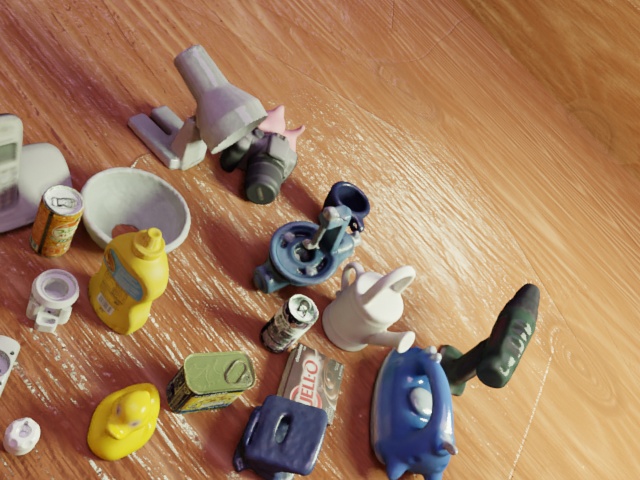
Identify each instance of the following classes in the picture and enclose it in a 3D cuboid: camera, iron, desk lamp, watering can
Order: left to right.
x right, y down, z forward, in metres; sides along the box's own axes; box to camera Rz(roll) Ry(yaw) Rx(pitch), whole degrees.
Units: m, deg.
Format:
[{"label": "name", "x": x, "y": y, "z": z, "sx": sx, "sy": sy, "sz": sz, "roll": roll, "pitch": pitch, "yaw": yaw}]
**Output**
[{"label": "desk lamp", "x": -0.214, "y": -0.219, "z": 1.009, "sx": 0.203, "sy": 0.213, "sz": 0.118, "roll": 44, "pitch": 41, "yaw": 4}, {"label": "camera", "x": -0.116, "y": -0.146, "z": 1.107, "sx": 0.143, "sy": 0.100, "sz": 0.137, "roll": 24, "pitch": 44, "yaw": -19}, {"label": "watering can", "x": 0.098, "y": 0.111, "z": 0.979, "sx": 0.173, "sy": 0.193, "sz": 0.101, "roll": 45, "pitch": 41, "yaw": 5}, {"label": "iron", "x": 0.166, "y": 0.261, "z": 0.942, "sx": 0.119, "sy": 0.141, "sz": 0.258, "roll": 22, "pitch": 45, "yaw": -21}]

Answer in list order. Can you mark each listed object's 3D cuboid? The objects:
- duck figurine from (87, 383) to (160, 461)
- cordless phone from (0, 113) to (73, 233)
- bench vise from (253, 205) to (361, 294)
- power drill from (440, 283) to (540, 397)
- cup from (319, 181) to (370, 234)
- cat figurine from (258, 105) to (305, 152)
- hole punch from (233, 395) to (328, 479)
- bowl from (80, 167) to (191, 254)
[{"label": "duck figurine", "x": -0.236, "y": 0.216, "z": 0.718, "sx": 0.077, "sy": 0.086, "sz": 0.105, "roll": 40, "pitch": 41, "yaw": -2}, {"label": "cordless phone", "x": -0.407, "y": -0.105, "z": 0.787, "sx": 0.094, "sy": 0.184, "sz": 0.148, "roll": 45, "pitch": 41, "yaw": 5}, {"label": "bench vise", "x": 0.001, "y": -0.005, "z": 0.985, "sx": 0.121, "sy": 0.219, "sz": 0.208, "roll": 45, "pitch": 41, "yaw": 4}, {"label": "power drill", "x": 0.309, "y": 0.195, "z": 1.056, "sx": 0.075, "sy": 0.208, "sz": 0.230, "roll": 40, "pitch": 41, "yaw": -2}, {"label": "cup", "x": 0.045, "y": -0.046, "z": 1.148, "sx": 0.092, "sy": 0.094, "sz": 0.117, "roll": 0, "pitch": 55, "yaw": -37}, {"label": "cat figurine", "x": -0.090, "y": -0.225, "z": 1.181, "sx": 0.128, "sy": 0.117, "sz": 0.067, "roll": 2, "pitch": 54, "yaw": -36}, {"label": "hole punch", "x": -0.054, "y": 0.277, "z": 0.800, "sx": 0.101, "sy": 0.091, "sz": 0.109, "roll": 32, "pitch": 42, "yaw": -10}, {"label": "bowl", "x": -0.293, "y": -0.028, "z": 0.891, "sx": 0.168, "sy": 0.074, "sz": 0.167, "roll": 21, "pitch": 45, "yaw": -22}]
